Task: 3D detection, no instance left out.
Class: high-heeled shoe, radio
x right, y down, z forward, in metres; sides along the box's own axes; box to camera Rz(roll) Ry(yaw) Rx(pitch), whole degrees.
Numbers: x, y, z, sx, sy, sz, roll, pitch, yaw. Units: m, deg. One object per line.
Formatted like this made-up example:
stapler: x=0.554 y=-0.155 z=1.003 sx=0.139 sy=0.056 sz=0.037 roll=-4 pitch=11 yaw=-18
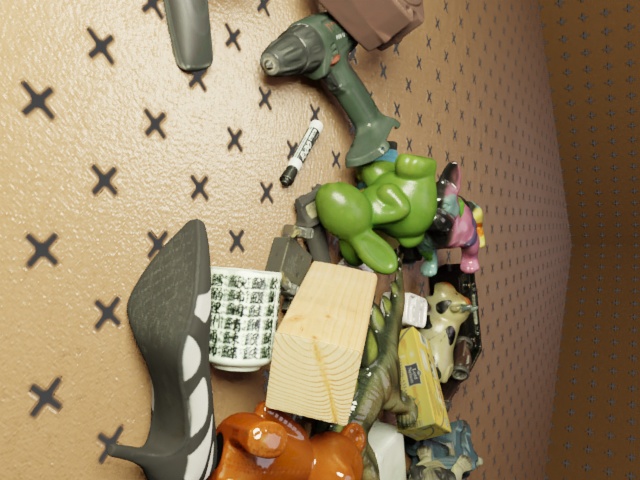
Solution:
high-heeled shoe: x=-0.119 y=0.116 z=0.520 sx=0.145 sy=0.086 sz=0.248 roll=42 pitch=60 yaw=-54
radio: x=0.309 y=0.170 z=1.212 sx=0.131 sy=0.073 sz=0.229 roll=-24 pitch=110 yaw=-56

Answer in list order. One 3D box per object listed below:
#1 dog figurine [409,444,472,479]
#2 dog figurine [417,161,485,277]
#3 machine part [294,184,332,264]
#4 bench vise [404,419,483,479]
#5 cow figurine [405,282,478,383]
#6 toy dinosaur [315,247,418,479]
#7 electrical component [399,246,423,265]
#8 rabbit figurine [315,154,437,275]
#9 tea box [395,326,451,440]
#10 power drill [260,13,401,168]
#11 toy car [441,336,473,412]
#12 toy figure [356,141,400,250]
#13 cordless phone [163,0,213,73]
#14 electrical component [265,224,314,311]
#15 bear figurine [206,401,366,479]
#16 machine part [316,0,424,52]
dog figurine: x=0.185 y=0.444 z=0.894 sx=0.190 sy=0.121 sz=0.172 roll=10 pitch=75 yaw=-67
dog figurine: x=0.205 y=-0.052 z=0.889 sx=0.191 sy=0.109 sz=0.219 roll=-66 pitch=146 yaw=-40
machine part: x=-0.002 y=-0.002 z=0.748 sx=0.084 sy=0.039 sz=0.138 roll=-47 pitch=127 yaw=-58
bench vise: x=0.252 y=0.475 z=1.057 sx=0.223 sy=0.129 sz=0.241 roll=41 pitch=38 yaw=-42
cow figurine: x=0.230 y=0.177 z=1.035 sx=0.085 sy=0.127 sz=0.195 roll=23 pitch=73 yaw=-59
toy dinosaur: x=0.070 y=0.207 z=0.802 sx=0.198 sy=0.105 sz=0.471 roll=63 pitch=36 yaw=-31
electrical component: x=0.160 y=-0.024 z=0.990 sx=0.115 sy=0.058 sz=0.134 roll=-41 pitch=123 yaw=-48
rabbit figurine: x=0.064 y=-0.037 z=0.740 sx=0.170 sy=0.121 sz=0.159 roll=-9 pitch=102 yaw=-32
tea box: x=0.165 y=0.249 z=0.933 sx=0.098 sy=0.068 sz=0.170 roll=44 pitch=32 yaw=-48
power drill: x=0.021 y=-0.203 z=0.734 sx=0.207 sy=0.086 sz=0.232 roll=52 pitch=41 yaw=-21
toy car: x=0.278 y=0.281 z=1.113 sx=0.089 sy=0.053 sz=0.202 roll=-63 pitch=169 yaw=-45
toy figure: x=0.094 y=-0.070 z=0.854 sx=0.089 sy=0.082 sz=0.180 roll=9 pitch=84 yaw=-80
cordless phone: x=-0.108 y=-0.274 z=0.556 sx=0.146 sy=0.089 sz=0.184 roll=-37 pitch=132 yaw=-53
electrical component: x=-0.036 y=0.031 z=0.683 sx=0.078 sy=0.045 sz=0.102 roll=48 pitch=51 yaw=-45
bear figurine: x=-0.019 y=0.252 z=0.583 sx=0.196 sy=0.132 sz=0.120 roll=21 pitch=80 yaw=-22
machine part: x=0.056 y=-0.378 z=0.729 sx=0.201 sy=0.087 sz=0.201 roll=34 pitch=45 yaw=-39
